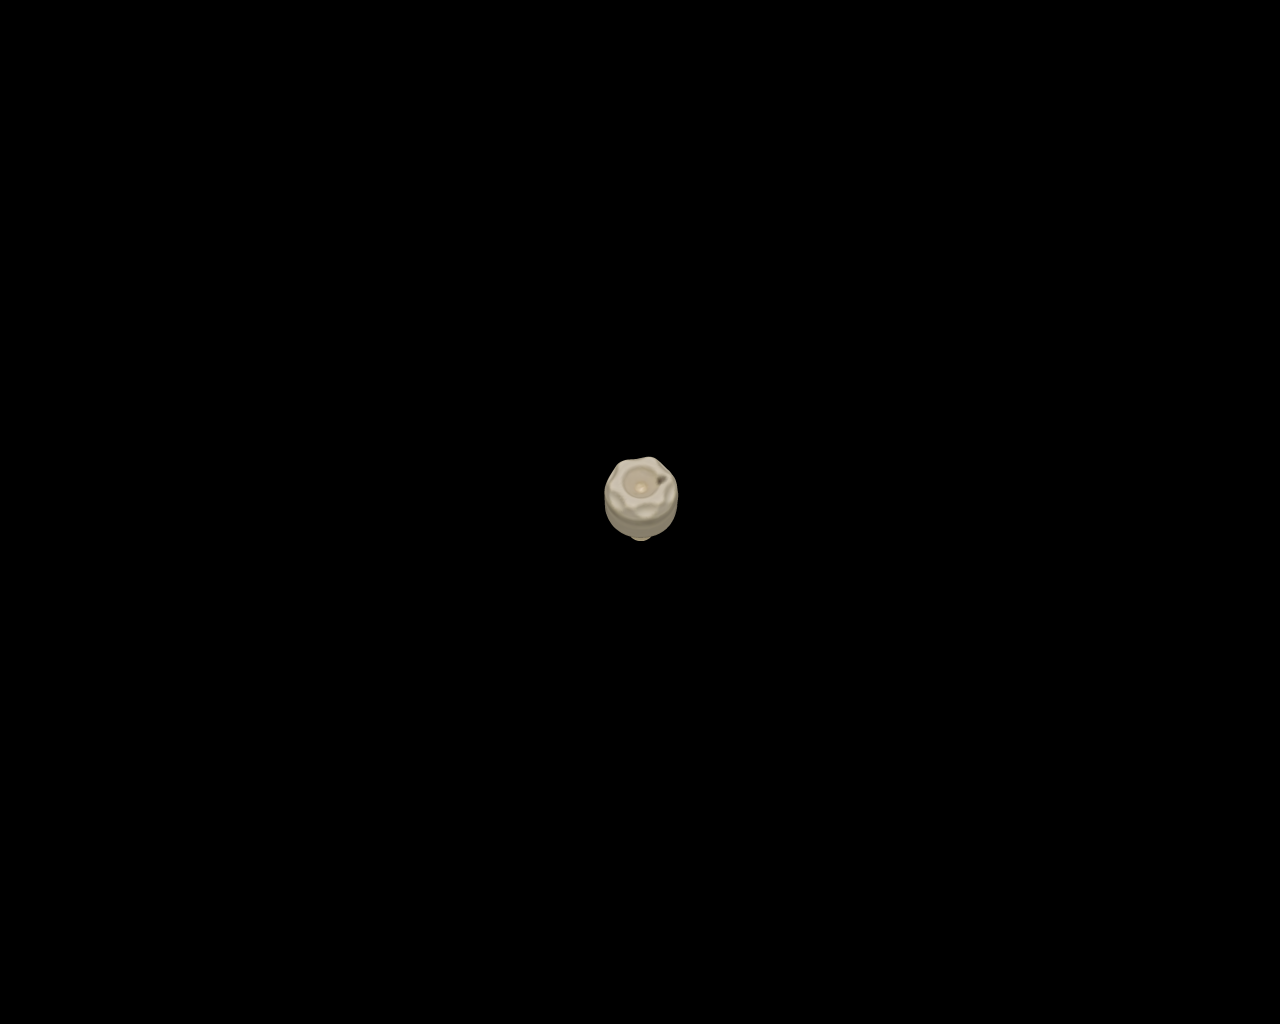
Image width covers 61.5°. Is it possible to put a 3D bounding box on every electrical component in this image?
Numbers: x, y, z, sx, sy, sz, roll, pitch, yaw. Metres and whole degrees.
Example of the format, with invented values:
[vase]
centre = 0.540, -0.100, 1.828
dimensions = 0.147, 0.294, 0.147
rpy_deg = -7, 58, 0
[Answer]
[electrical component]
centre = 0.001, -0.003, 0.650
dimensions = 0.043, 0.043, 0.062
rpy_deg = 0, -31, 0
